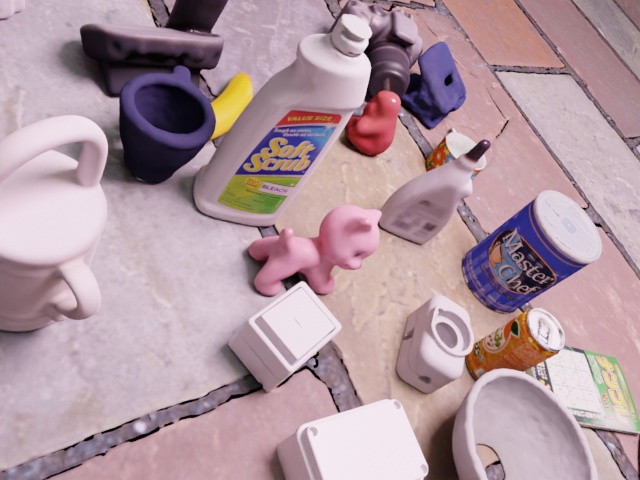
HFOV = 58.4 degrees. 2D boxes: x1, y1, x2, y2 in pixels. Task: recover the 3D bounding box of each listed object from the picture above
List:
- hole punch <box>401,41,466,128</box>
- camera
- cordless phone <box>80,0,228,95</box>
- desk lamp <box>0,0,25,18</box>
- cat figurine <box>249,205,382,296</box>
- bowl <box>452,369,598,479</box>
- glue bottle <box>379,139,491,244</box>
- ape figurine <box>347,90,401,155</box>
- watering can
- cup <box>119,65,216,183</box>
[{"bbox_3d":[0.188,-0.248,0.910,0.101,0.091,0.109,43,45,1],"label":"hole punch"},{"bbox_3d":[0.091,-0.286,0.867,0.143,0.100,0.137,20,49,-20],"label":"camera"},{"bbox_3d":[-0.165,-0.247,0.611,0.148,0.184,0.094,-14,66,-39],"label":"cordless phone"},{"bbox_3d":[-0.327,-0.312,0.533,0.118,0.213,0.203,-19,70,-40],"label":"desk lamp"},{"bbox_3d":[0.005,0.002,0.588,0.128,0.117,0.067,0,58,-33],"label":"cat figurine"},{"bbox_3d":[0.193,0.222,0.579,0.168,0.074,0.167,18,50,-22],"label":"bowl"},{"bbox_3d":[0.145,-0.061,0.687,0.078,0.173,0.037,23,48,-18],"label":"glue bottle"},{"bbox_3d":[0.077,-0.165,0.775,0.076,0.092,0.078,50,46,9],"label":"ape figurine"},{"bbox_3d":[-0.213,-0.024,0.410,0.173,0.193,0.101,35,46,-6],"label":"watering can"},{"bbox_3d":[-0.160,-0.113,0.580,0.092,0.094,0.117,19,50,-21],"label":"cup"}]
